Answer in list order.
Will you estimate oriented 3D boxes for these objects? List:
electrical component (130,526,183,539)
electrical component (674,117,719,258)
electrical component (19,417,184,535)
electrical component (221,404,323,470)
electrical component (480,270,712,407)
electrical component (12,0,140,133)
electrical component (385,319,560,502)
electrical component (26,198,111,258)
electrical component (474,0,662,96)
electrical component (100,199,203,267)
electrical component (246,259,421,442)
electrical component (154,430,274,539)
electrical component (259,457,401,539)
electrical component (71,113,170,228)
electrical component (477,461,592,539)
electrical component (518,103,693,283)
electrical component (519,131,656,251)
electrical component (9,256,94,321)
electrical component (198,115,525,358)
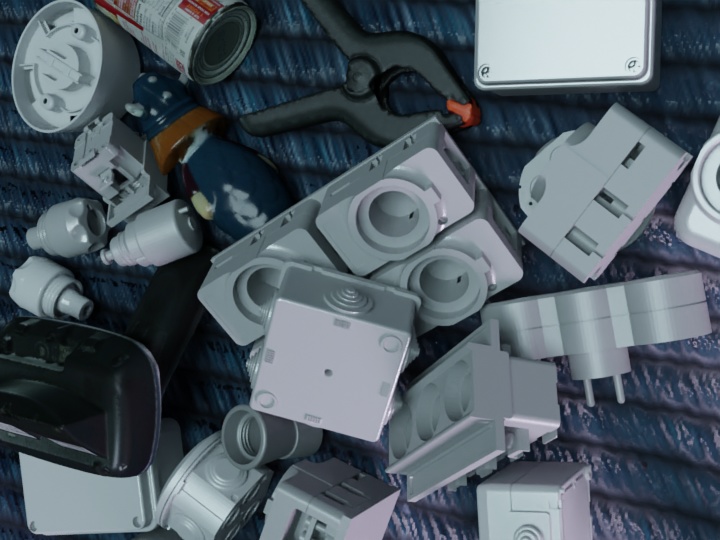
[{"bbox_3d":[-0.144,0.242,0.789,0.108,0.060,0.108,1,92,23],"label":"electrical component"},{"bbox_3d":[0.225,-0.053,0.626,0.054,0.059,0.095,26,101,20],"label":"electrical component"},{"bbox_3d":[-0.194,0.155,0.810,0.113,0.057,0.078,-8,89,23],"label":"electrical component"},{"bbox_3d":[-0.058,0.114,0.746,0.044,0.065,0.044,-4,84,41],"label":"electrical component"},{"bbox_3d":[0.146,0.047,0.666,0.138,0.052,0.073,-10,88,24],"label":"electrical component"},{"bbox_3d":[-0.216,-0.150,0.807,0.099,0.064,0.099,1,92,23],"label":"electrical component"},{"bbox_3d":[0.068,0.091,0.661,0.121,0.063,0.078,132,144,-57],"label":"electrical component"},{"bbox_3d":[-0.227,-0.030,0.826,0.062,0.043,0.043,-12,87,24],"label":"electrical component"},{"bbox_3d":[0.130,-0.165,0.665,0.109,0.056,0.108,2,92,23],"label":"electrical component"},{"bbox_3d":[-0.149,-0.022,0.767,0.078,0.040,0.040,-20,84,17],"label":"electrical component"},{"bbox_3d":[-0.017,0.051,0.663,0.100,0.048,0.099,15,118,-1],"label":"electrical component"},{"bbox_3d":[-0.103,0.157,0.760,0.051,0.080,0.080,34,104,14],"label":"electrical component"},{"bbox_3d":[-0.039,0.210,0.728,0.062,0.089,0.150,23,100,21],"label":"electrical component"},{"bbox_3d":[-0.174,-0.076,0.785,0.042,0.064,0.081,-31,39,20],"label":"electrical component"},{"bbox_3d":[0.105,0.156,0.663,0.061,0.096,0.061,-3,90,24],"label":"electrical component"},{"bbox_3d":[0.136,-0.046,0.611,0.056,0.050,0.089,40,106,16],"label":"electrical component"},{"bbox_3d":[0.140,-0.048,0.666,0.080,0.051,0.080,1,92,23],"label":"electrical component"},{"bbox_3d":[-0.235,0.019,0.831,0.062,0.043,0.043,25,101,19],"label":"electrical component"},{"bbox_3d":[0.000,0.000,0.698,0.186,0.060,0.105,-31,109,21],"label":"electrical component"}]
